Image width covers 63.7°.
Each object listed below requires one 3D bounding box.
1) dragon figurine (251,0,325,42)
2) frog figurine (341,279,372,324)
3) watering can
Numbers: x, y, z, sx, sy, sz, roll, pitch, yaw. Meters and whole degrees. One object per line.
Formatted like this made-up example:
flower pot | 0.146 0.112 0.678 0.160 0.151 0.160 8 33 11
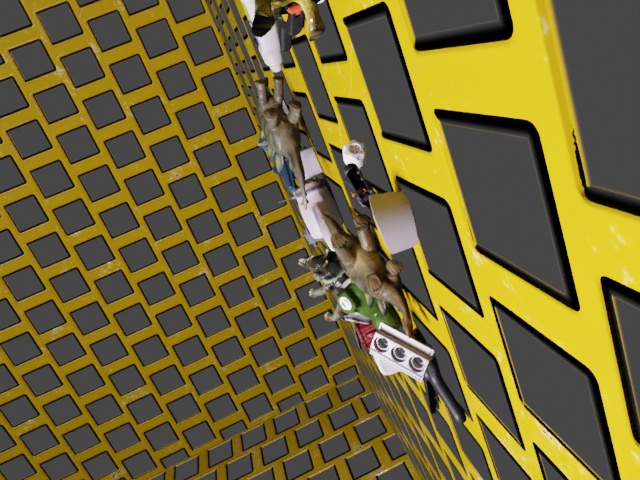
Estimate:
dragon figurine | -0.070 -0.443 0.741 0.403 0.122 0.247 104 151 -66
frog figurine | 0.127 0.182 1.630 0.136 0.123 0.161 56 -135 -77
watering can | 0.005 -0.078 1.560 0.349 0.104 0.224 -74 -39 -84
